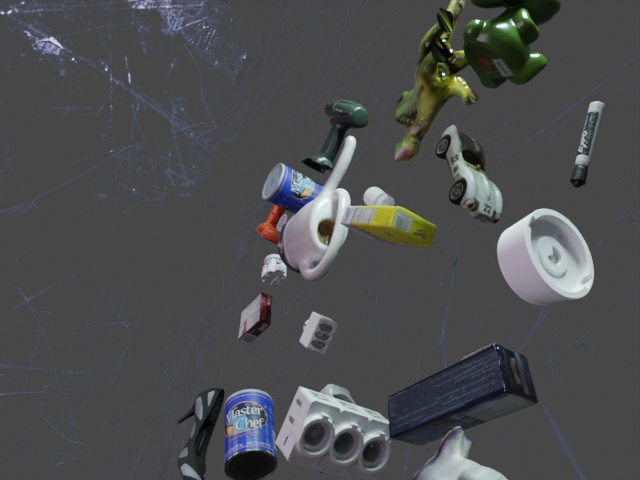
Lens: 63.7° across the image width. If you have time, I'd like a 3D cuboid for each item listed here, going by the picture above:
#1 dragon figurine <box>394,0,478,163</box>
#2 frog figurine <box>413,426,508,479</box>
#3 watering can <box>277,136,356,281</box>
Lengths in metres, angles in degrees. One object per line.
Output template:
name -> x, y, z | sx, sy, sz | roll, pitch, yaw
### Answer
dragon figurine -> 0.214, -0.333, 1.056 | 0.239, 0.121, 0.419 | -38, 33, 57
frog figurine -> 0.172, 0.288, 0.516 | 0.161, 0.123, 0.135 | 36, 132, 57
watering can -> 0.004, -0.059, 1.181 | 0.221, 0.103, 0.355 | -30, 41, 52
